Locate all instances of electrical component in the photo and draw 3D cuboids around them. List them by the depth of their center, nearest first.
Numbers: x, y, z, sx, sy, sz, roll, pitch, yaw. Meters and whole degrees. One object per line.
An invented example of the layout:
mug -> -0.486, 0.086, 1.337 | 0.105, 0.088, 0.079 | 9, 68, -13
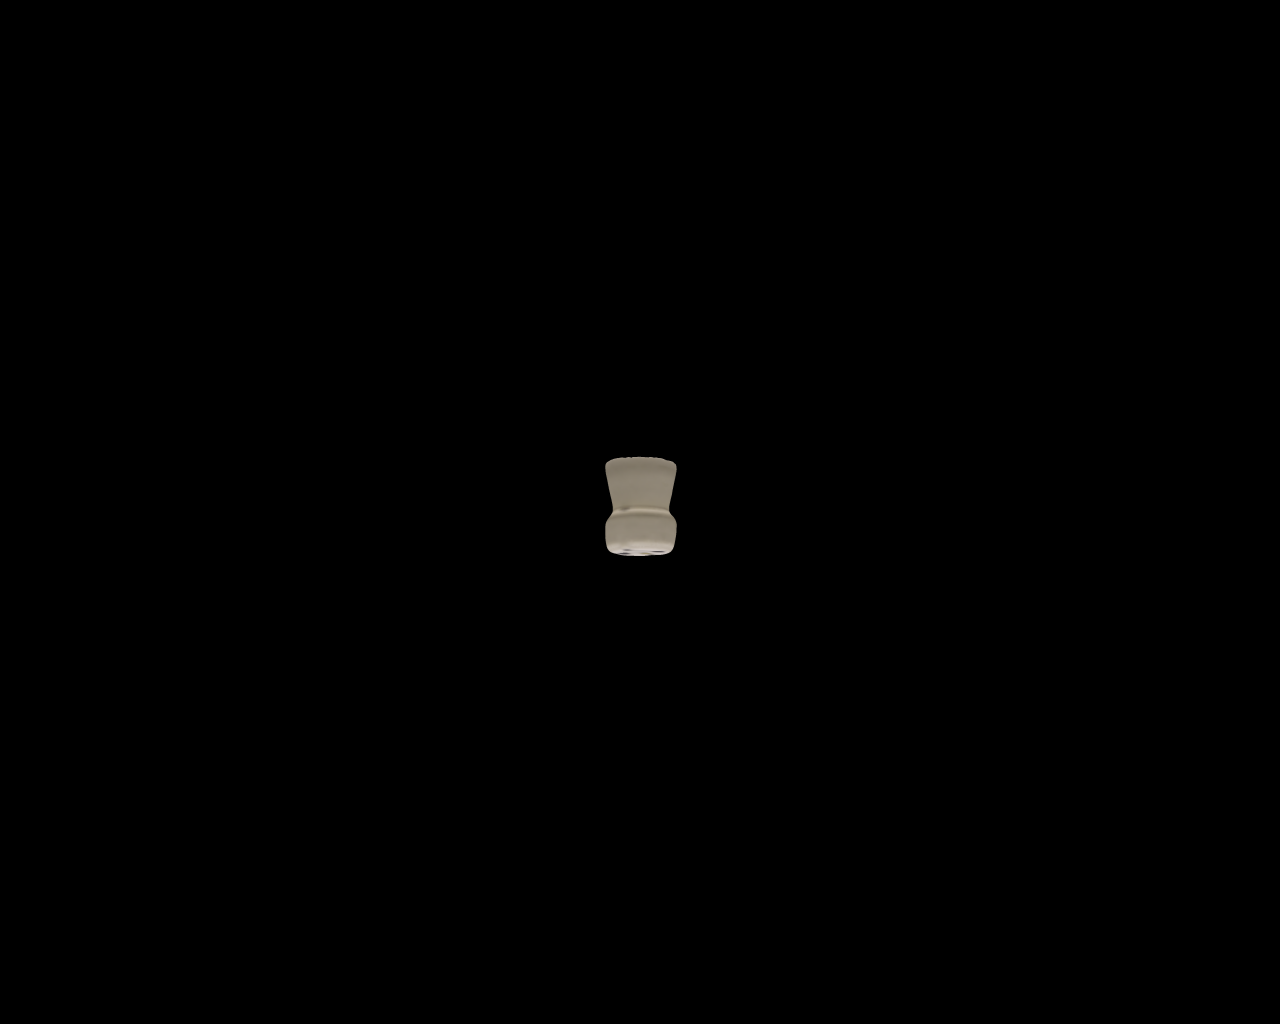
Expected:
electrical component -> 0.001, -0.003, 0.650 | 0.045, 0.055, 0.045 | 0, -10, 0
